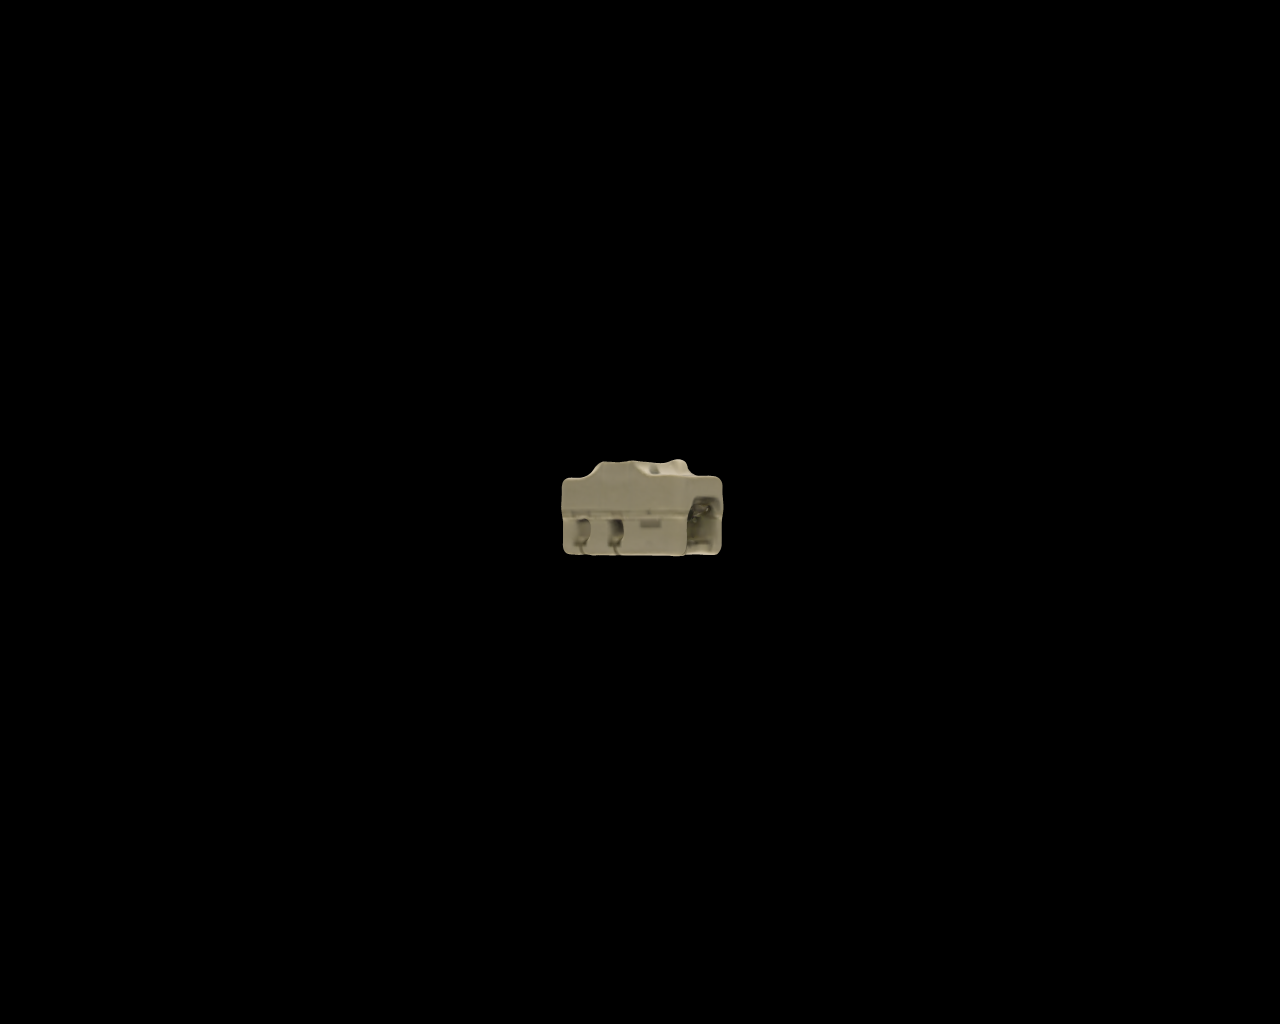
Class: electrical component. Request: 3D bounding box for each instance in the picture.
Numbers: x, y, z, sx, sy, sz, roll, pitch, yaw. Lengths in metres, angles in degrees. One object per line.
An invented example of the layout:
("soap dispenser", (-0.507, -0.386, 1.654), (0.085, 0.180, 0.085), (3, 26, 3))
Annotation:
("electrical component", (0.001, -0.003, 0.650), (0.089, 0.055, 0.050), (0, 0, 37))
